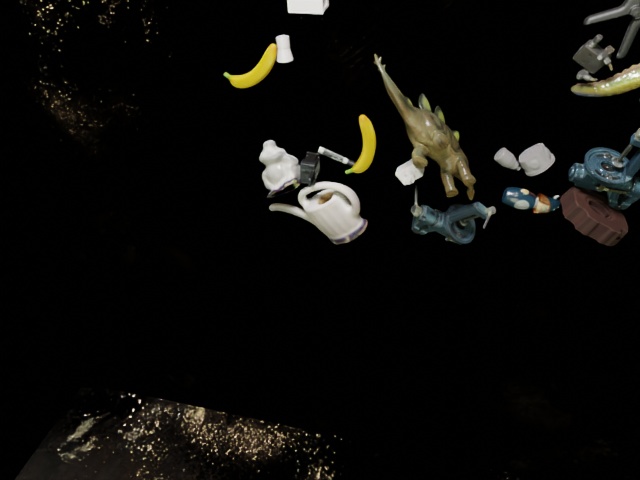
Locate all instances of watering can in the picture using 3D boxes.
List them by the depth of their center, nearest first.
[{"bbox_3d":[0.005,-0.083,1.640,0.345,0.106,0.221,-14,125,46],"label":"watering can"}]

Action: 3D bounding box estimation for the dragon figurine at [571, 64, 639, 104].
[{"bbox_3d":[0.780,-0.399,1.097,0.412,0.124,0.238,16,115,26],"label":"dragon figurine"}]

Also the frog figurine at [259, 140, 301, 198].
[{"bbox_3d":[-0.128,-0.225,1.583,0.135,0.123,0.161,-32,77,46],"label":"frog figurine"}]
